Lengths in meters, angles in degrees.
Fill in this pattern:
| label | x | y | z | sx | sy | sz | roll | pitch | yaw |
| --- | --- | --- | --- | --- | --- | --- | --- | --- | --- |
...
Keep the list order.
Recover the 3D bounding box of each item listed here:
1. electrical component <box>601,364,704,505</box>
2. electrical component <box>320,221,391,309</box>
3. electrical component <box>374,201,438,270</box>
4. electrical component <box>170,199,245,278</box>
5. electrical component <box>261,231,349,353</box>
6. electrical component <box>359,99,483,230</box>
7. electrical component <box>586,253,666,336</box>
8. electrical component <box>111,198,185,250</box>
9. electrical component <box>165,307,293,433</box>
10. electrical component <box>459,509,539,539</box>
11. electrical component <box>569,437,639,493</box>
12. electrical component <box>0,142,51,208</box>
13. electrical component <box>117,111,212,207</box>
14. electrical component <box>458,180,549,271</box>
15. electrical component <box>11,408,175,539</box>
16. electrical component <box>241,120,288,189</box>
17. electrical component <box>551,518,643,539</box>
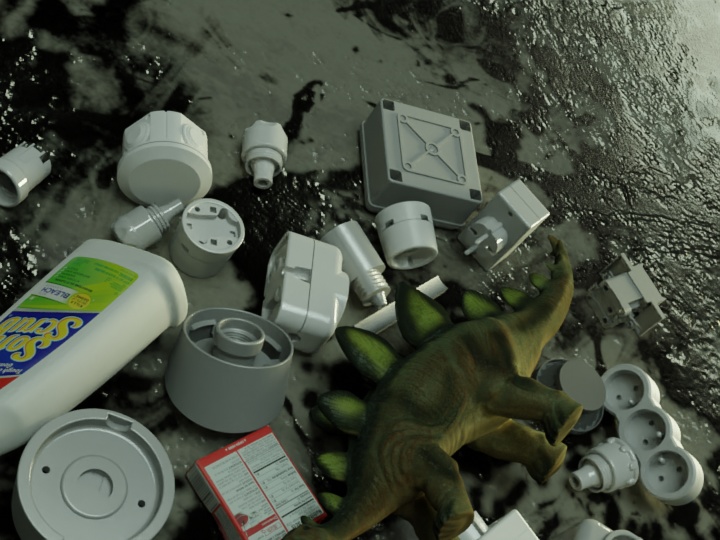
| label | x | y | z | sx | sy | sz | roll | pitch | yaw |
| --- | --- | --- | --- | --- | --- | --- | --- | --- | --- |
| electrical component | 0.281 | 0.160 | 1.031 | 0.074 | 0.052 | 0.138 | 35 | 28 | -57 |
| electrical component | 0.000 | 0.000 | 0.985 | 0.043 | 0.043 | 0.081 | -20 | 70 | -37 |
| electrical component | 0.045 | -0.032 | 1.027 | 0.055 | 0.055 | 0.047 | 2 | 62 | -29 |
| electrical component | -0.133 | -0.026 | 0.924 | 0.055 | 0.047 | 0.055 | 15 | 53 | -20 |
| electrical component | -0.048 | 0.021 | 0.937 | 0.059 | 0.053 | 0.095 | 18 | 52 | -19 |
| electrical component | 0.060 | -0.106 | 1.083 | 0.109 | 0.056 | 0.108 | 11 | 54 | -23 |
| electrical component | 0.275 | 0.029 | 1.124 | 0.064 | 0.042 | 0.081 | -16 | 67 | -34 |
| electrical component | -0.177 | -0.040 | 0.908 | 0.061 | 0.035 | 0.035 | -33 | 78 | -15 |
| electrical component | -0.103 | 0.076 | 0.861 | 0.099 | 0.064 | 0.099 | 15 | 24 | -7 |
| electrical component | 0.091 | 0.223 | 0.882 | 0.083 | 0.047 | 0.075 | -27 | 75 | -39 |
| electrical component | 0.220 | 0.184 | 0.986 | 0.062 | 0.048 | 0.048 | -16 | 68 | -29 |
| electrical component | -0.282 | -0.079 | 0.883 | 0.040 | 0.040 | 0.046 | 38 | 42 | -2 |
| electrical component | -0.169 | -0.094 | 0.931 | 0.080 | 0.080 | 0.051 | 11 | 49 | -23 |
| electrical component | 0.130 | -0.036 | 1.057 | 0.047 | 0.083 | 0.076 | 49 | 49 | 8 |
| electrical component | -0.191 | 0.159 | 0.756 | 0.108 | 0.060 | 0.108 | 15 | 52 | -21 |
| electrical component | -0.090 | -0.105 | 1.007 | 0.043 | 0.043 | 0.062 | 14 | 55 | -21 |
| electrical component | 0.213 | 0.259 | 0.919 | 0.095 | 0.059 | 0.053 | 33 | 49 | -6 |
